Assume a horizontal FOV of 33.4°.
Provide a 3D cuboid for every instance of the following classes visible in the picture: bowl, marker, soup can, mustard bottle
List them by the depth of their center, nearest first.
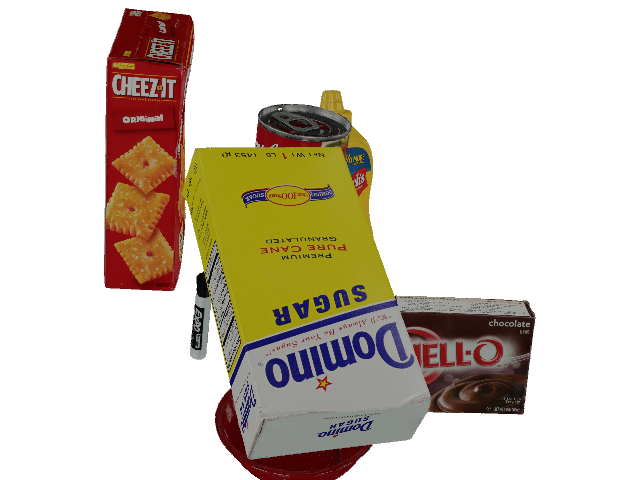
[{"bbox_3d":[-0.018,-0.041,0.784,0.068,0.102,0.068,7,26,-3],"label":"soup can"},{"bbox_3d":[-0.022,0.193,1.053,0.162,0.055,0.162,0,32,0],"label":"bowl"},{"bbox_3d":[0.012,-0.058,1.096,0.096,0.192,0.058,-12,18,-35],"label":"mustard bottle"},{"bbox_3d":[-0.132,0.083,1.186,0.020,0.121,0.020,6,37,-5],"label":"marker"}]

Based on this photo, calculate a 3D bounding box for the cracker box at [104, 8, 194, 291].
[{"bbox_3d":[-0.155,-0.085,0.974,0.072,0.214,0.164,4,26,-7],"label":"cracker box"}]

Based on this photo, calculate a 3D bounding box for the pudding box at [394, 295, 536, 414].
[{"bbox_3d":[0.112,0.092,0.863,0.113,0.090,0.039,1,24,-2],"label":"pudding box"}]

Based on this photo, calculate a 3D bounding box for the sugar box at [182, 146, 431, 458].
[{"bbox_3d":[-0.012,0.026,0.577,0.093,0.176,0.048,-4,-39,-21],"label":"sugar box"}]
